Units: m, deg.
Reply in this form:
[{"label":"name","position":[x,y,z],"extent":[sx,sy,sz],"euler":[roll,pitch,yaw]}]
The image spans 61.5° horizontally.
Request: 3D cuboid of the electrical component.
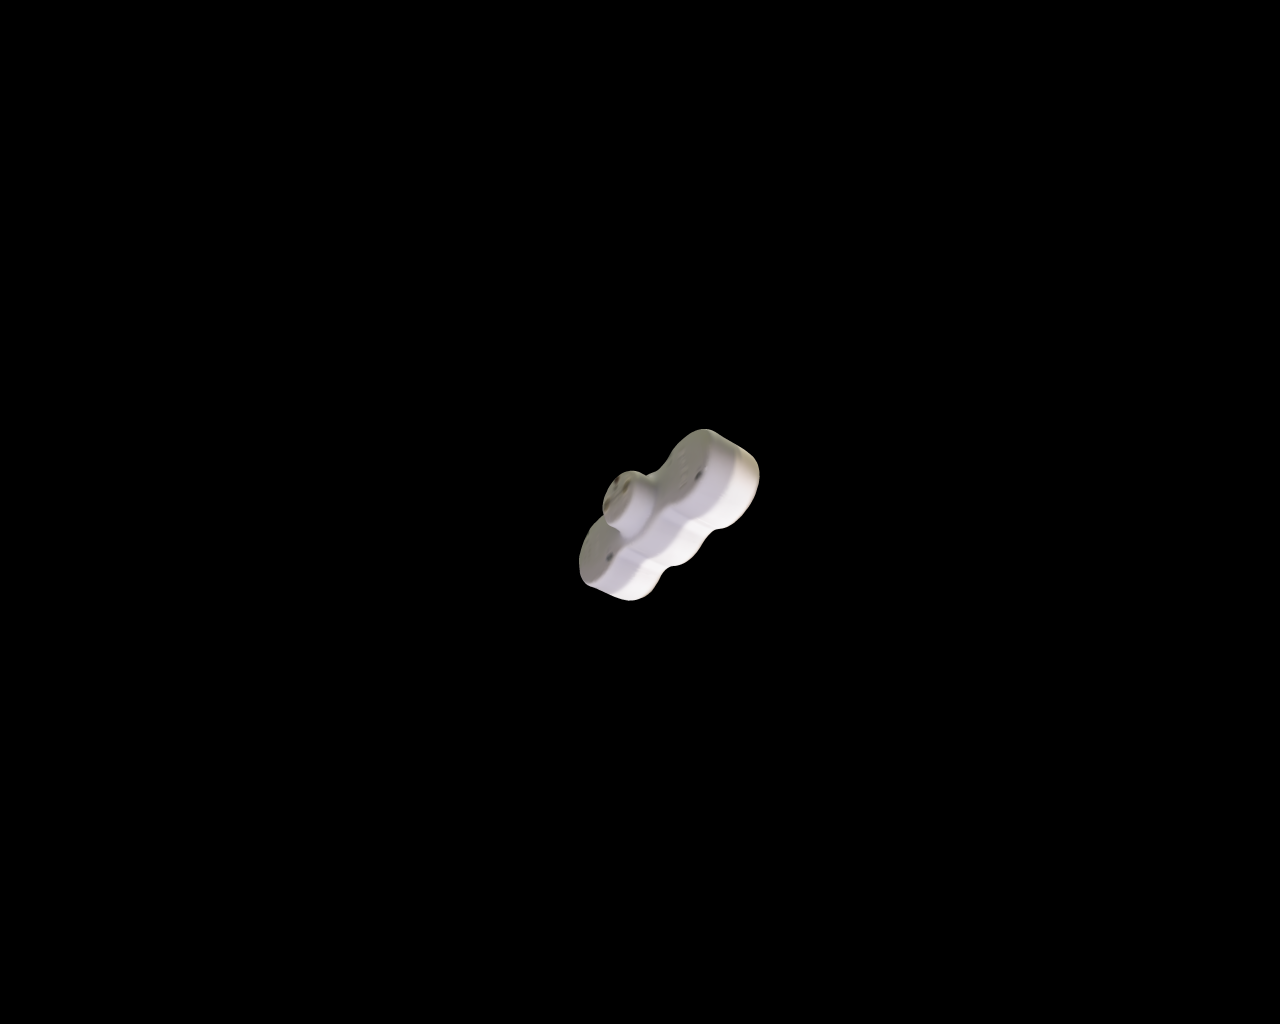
[{"label":"electrical component","position":[0.001,-0.003,0.650],"extent":[0.074,0.052,0.138],"euler":[27,-49,-26]}]
